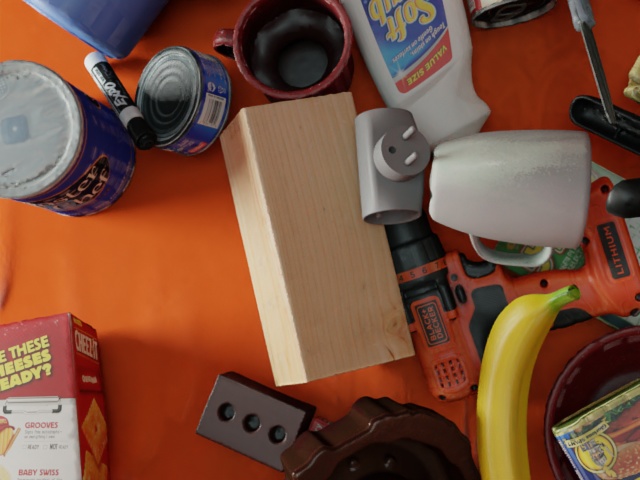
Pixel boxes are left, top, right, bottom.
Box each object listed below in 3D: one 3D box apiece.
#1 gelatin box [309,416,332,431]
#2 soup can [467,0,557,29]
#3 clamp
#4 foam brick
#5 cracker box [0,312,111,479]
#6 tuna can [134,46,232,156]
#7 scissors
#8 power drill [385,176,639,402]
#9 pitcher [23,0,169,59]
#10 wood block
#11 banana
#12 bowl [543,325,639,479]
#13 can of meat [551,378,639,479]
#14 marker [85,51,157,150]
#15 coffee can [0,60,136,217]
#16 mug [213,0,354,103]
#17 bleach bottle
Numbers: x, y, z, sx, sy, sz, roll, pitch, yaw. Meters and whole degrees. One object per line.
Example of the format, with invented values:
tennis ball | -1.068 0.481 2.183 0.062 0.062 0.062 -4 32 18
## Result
gelatin box | 0.011 0.196 0.850 0.073 0.030 0.089 24 88 8
soup can | 0.143 -0.228 0.848 0.068 0.068 0.102 -12 83 6
clamp | 0.281 -0.040 0.750 0.210 0.164 0.036 16 121 2
foam brick | -0.050 0.144 0.851 0.078 0.051 0.053 22 89 8
cracker box | -0.253 0.180 0.844 0.164 0.072 0.214 -11 72 6
tuna can | -0.113 -0.113 0.865 0.086 0.033 0.086 -9 76 41
scissors | 0.187 -0.184 0.797 0.016 0.096 0.201 -24 43 29
power drill | 0.143 0.016 0.823 0.188 0.057 0.184 -19 92 14
pitcher | -0.129 -0.266 0.860 0.149 0.144 0.243 37 94 31
wood block | -0.005 0.001 0.825 0.090 0.090 0.206 -12 84 -19
banana | 0.141 0.122 0.774 0.037 0.070 0.198 4 98 -23
bowl | 0.250 0.145 0.813 0.162 0.055 0.162 -1 86 7
can of meat | 0.228 0.148 0.759 0.102 0.057 0.084 -30 81 4
marker | -0.163 -0.114 0.873 0.020 0.020 0.121 -38 54 2
coffee can | -0.214 -0.075 0.842 0.103 0.140 0.103 -1 85 7
mug | -0.028 -0.148 0.853 0.117 0.081 0.093 7 83 9
bleach bottle | 0.079 -0.173 0.856 0.102 0.068 0.251 -22 86 5
